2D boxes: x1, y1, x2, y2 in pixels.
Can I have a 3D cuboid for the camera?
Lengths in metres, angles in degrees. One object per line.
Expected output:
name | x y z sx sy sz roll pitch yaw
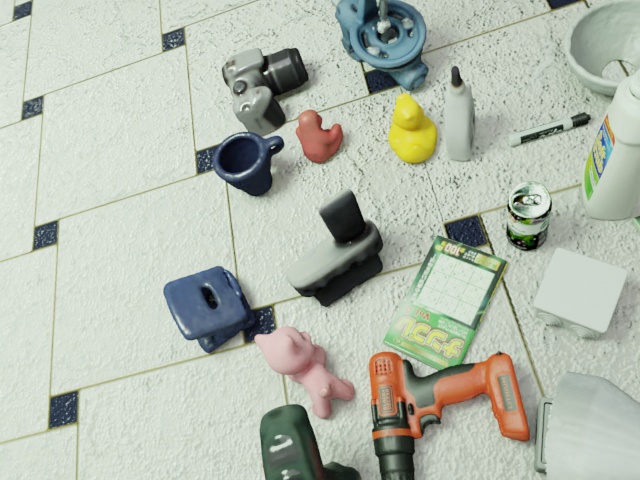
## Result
camera | -0.091 -0.277 0.994 0.136 0.101 0.143 -20 61 7

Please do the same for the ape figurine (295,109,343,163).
ape figurine | -0.008 -0.175 0.925 0.077 0.092 0.076 20 72 24

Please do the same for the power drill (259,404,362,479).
power drill | 0.002 0.301 0.624 0.075 0.209 0.229 -24 60 4

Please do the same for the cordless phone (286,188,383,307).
cordless phone | 0.007 0.003 0.780 0.147 0.185 0.094 -38 60 -3

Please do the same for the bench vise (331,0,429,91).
bench vise | 0.075 -0.352 0.912 0.206 0.220 0.121 28 76 26

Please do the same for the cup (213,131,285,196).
cup | -0.102 -0.120 0.924 0.117 0.095 0.091 -26 60 3

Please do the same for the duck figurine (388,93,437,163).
duck figurine | 0.139 -0.178 0.886 0.077 0.086 0.104 -13 62 10

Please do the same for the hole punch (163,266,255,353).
hole punch | -0.162 0.093 0.841 0.101 0.091 0.108 -33 60 -1

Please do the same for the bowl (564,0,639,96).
bowl | 0.446 -0.271 0.845 0.167 0.075 0.167 -7 63 14

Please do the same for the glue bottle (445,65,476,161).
glue bottle | 0.200 -0.189 0.823 0.037 0.173 0.078 8 67 20

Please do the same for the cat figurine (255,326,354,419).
cat figurine | -0.024 0.164 0.750 0.067 0.118 0.127 -42 61 -6

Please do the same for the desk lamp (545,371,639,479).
desk lamp | 0.324 0.219 0.564 0.202 0.214 0.118 11 69 21
